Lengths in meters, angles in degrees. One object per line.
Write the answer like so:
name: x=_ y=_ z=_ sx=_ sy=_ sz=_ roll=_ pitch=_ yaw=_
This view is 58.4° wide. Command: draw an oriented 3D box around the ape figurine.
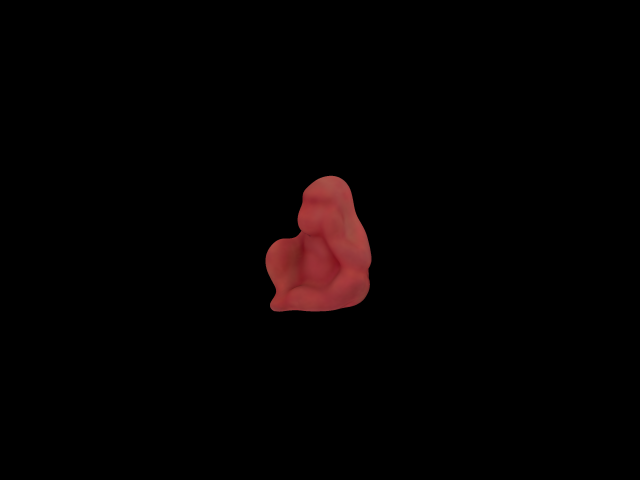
ape figurine: x=0.004 y=0.001 z=0.400 sx=0.076 sy=0.092 sz=0.077 roll=-8 pitch=11 yaw=-43
